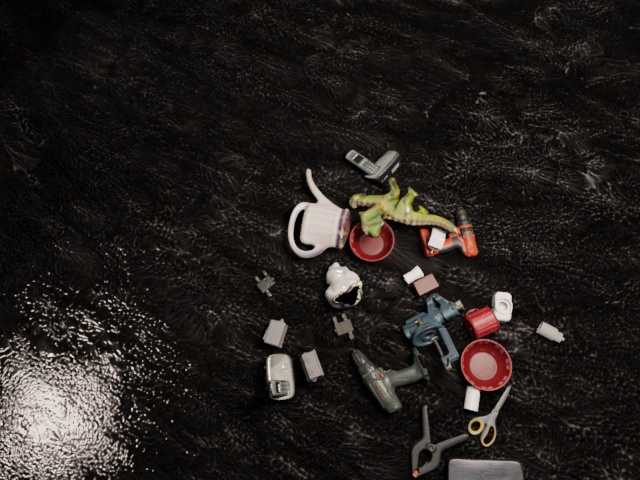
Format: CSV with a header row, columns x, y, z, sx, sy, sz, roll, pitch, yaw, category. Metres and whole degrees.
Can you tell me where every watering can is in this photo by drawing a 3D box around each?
x,y,z,sx,sy,sz,roll,pitch,yaw,category
0.006,-0.095,1.889,0.224,0.102,0.353,9,71,8,watering can

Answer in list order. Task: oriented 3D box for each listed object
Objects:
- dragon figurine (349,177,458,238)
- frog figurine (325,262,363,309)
x,y,z,sx,sy,sz,roll,pitch,yaw,category
0.255,-0.080,1.811,0.245,0.119,0.416,-36,47,-15,dragon figurine
0.072,0.161,1.806,0.137,0.121,0.162,-45,36,-1,frog figurine
